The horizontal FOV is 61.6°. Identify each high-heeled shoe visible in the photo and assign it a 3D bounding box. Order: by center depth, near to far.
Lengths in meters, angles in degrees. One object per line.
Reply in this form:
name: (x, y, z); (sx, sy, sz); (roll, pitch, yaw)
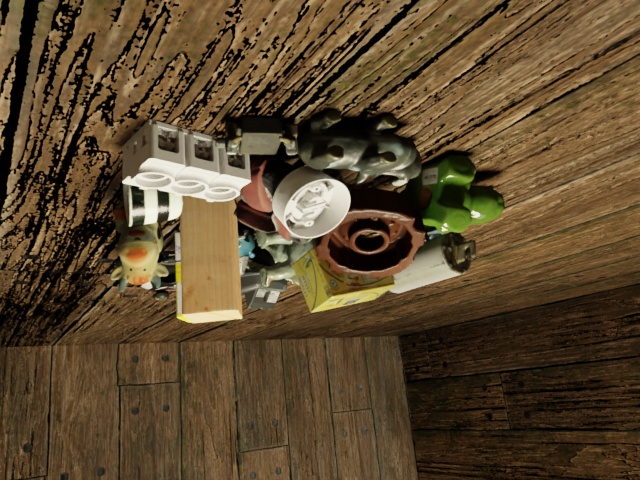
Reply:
high-heeled shoe: (-0.320, 0.057, 1.205); (0.145, 0.086, 0.248); (-17, 165, 24)

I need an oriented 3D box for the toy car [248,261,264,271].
toy car: (-0.080, 0.058, 1.286); (0.202, 0.073, 0.056); (-11, 163, 18)

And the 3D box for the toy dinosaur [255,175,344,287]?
toy dinosaur: (-0.001, -0.010, 1.030); (0.192, 0.131, 0.405); (-9, 164, -38)

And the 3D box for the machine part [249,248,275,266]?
machine part: (-0.135, 0.033, 1.193); (0.138, 0.084, 0.039); (19, 111, -43)

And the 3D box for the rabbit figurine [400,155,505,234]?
rabbit figurine: (0.232, -0.056, 0.919); (0.170, 0.121, 0.159); (8, 165, -31)

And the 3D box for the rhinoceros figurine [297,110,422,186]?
rhinoceros figurine: (0.062, -0.117, 0.741); (0.190, 0.073, 0.112); (3, 160, -26)

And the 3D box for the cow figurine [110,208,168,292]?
cow figurine: (-0.294, 0.010, 0.872); (0.085, 0.127, 0.195); (-6, -175, -15)

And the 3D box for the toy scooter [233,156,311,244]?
toy scooter: (-0.091, -0.064, 0.844); (0.135, 0.075, 0.183); (16, 150, 27)

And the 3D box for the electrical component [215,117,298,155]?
electrical component: (-0.080, -0.130, 0.699); (0.102, 0.045, 0.078); (0, 161, -19)

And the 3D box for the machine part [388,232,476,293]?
machine part: (0.189, 0.043, 0.982); (0.079, 0.079, 0.243); (5, 160, -32)

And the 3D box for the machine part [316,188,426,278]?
machine part: (0.078, -0.010, 0.860); (0.179, 0.056, 0.179); (0, 140, 0)

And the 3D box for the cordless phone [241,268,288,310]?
cordless phone: (-0.178, 0.076, 1.222); (0.184, 0.088, 0.146); (31, -175, 25)

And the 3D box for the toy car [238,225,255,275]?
toy car: (-0.178, 0.026, 1.058); (0.109, 0.102, 0.161); (-6, 180, -8)

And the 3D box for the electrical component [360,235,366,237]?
electrical component: (0.060, -0.010, 1.121); (0.021, 0.063, 0.094); (6, 161, -36)

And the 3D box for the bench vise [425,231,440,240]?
bench vise: (0.163, 0.011, 1.139); (0.241, 0.129, 0.223); (-13, 158, 11)

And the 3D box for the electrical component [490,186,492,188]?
electrical component: (0.264, -0.069, 1.021); (0.119, 0.048, 0.075); (-3, 163, -14)

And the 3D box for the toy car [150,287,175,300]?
toy car: (-0.332, 0.106, 1.345); (0.202, 0.089, 0.053); (7, 160, -32)

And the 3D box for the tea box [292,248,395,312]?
tea box: (0.045, 0.064, 0.967); (0.169, 0.098, 0.068); (-3, 153, -42)
